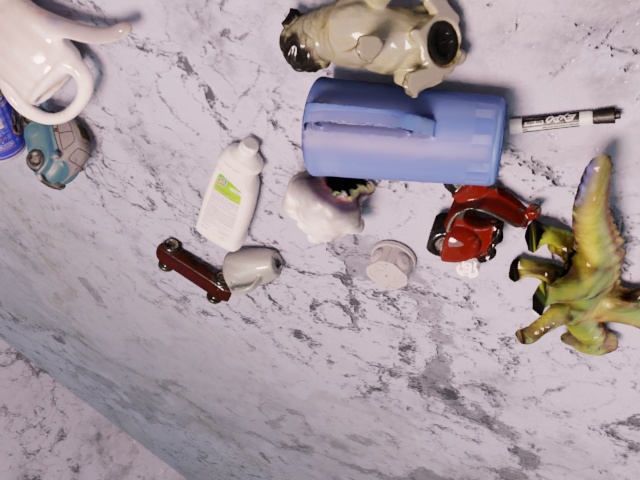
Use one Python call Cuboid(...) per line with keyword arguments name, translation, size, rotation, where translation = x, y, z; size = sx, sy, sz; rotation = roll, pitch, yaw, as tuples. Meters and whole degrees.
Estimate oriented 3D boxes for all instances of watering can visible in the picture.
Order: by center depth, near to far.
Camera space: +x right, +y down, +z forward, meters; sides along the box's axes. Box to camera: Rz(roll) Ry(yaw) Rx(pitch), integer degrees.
Cuboid(name="watering can", translation=(-0.443, -0.315, 0.816), size=(0.343, 0.106, 0.222), rotation=(-24, 117, 40))

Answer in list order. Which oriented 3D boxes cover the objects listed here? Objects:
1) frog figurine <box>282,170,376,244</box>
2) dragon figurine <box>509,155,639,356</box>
Cuboid(name="frog figurine", translation=(0.003, -0.042, 0.826), size=(0.137, 0.126, 0.156), rotation=(16, 131, -14))
Cuboid(name="dragon figurine", translation=(0.412, 0.054, 0.719), size=(0.243, 0.125, 0.400), rotation=(6, 140, 1))
